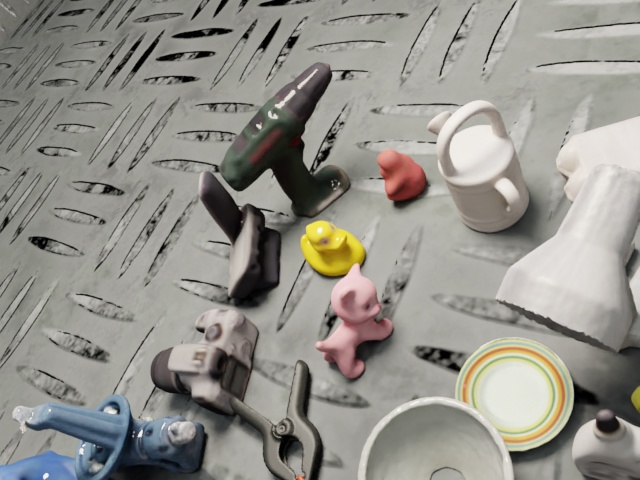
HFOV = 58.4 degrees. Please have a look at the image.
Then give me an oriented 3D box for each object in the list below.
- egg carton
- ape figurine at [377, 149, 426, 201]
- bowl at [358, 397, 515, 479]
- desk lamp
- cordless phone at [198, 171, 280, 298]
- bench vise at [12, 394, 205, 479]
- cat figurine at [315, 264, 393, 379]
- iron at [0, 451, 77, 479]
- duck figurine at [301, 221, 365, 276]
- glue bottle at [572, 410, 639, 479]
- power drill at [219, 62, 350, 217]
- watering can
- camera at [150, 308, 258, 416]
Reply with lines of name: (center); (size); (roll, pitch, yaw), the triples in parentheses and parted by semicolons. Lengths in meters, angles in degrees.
egg carton: (0.385, -0.097, 0.729); (0.150, 0.070, 0.107); (-16, 51, 20)
ape figurine: (0.117, -0.106, 0.875); (0.075, 0.092, 0.078); (14, 66, 36)
bowl: (0.129, 0.261, 0.617); (0.167, 0.075, 0.167); (-15, 52, 20)
desk lamp: (0.286, 0.034, 0.594); (0.117, 0.214, 0.203); (23, 72, 39)
cordless phone: (-0.143, -0.008, 0.892); (0.094, 0.186, 0.147); (-20, 50, 17)
bench vise: (-0.272, 0.246, 0.761); (0.207, 0.220, 0.121); (-27, 48, 11)
cat figurine: (0.039, 0.102, 0.754); (0.067, 0.118, 0.128); (26, 73, 40)
iron: (-0.361, 0.375, 0.774); (0.257, 0.142, 0.119); (15, 67, 37)
duck figurine: (0.008, 0.003, 0.865); (0.104, 0.086, 0.077); (12, 65, 36)
glue bottle: (0.268, 0.186, 0.523); (0.077, 0.174, 0.037); (4, 60, 32)
power drill: (-0.038, -0.140, 0.910); (0.229, 0.209, 0.075); (-40, 47, -1)
watering can: (0.202, -0.106, 0.756); (0.172, 0.195, 0.101); (29, 75, 41)
camera: (-0.180, 0.173, 0.842); (0.136, 0.101, 0.143); (-5, 56, 27)
